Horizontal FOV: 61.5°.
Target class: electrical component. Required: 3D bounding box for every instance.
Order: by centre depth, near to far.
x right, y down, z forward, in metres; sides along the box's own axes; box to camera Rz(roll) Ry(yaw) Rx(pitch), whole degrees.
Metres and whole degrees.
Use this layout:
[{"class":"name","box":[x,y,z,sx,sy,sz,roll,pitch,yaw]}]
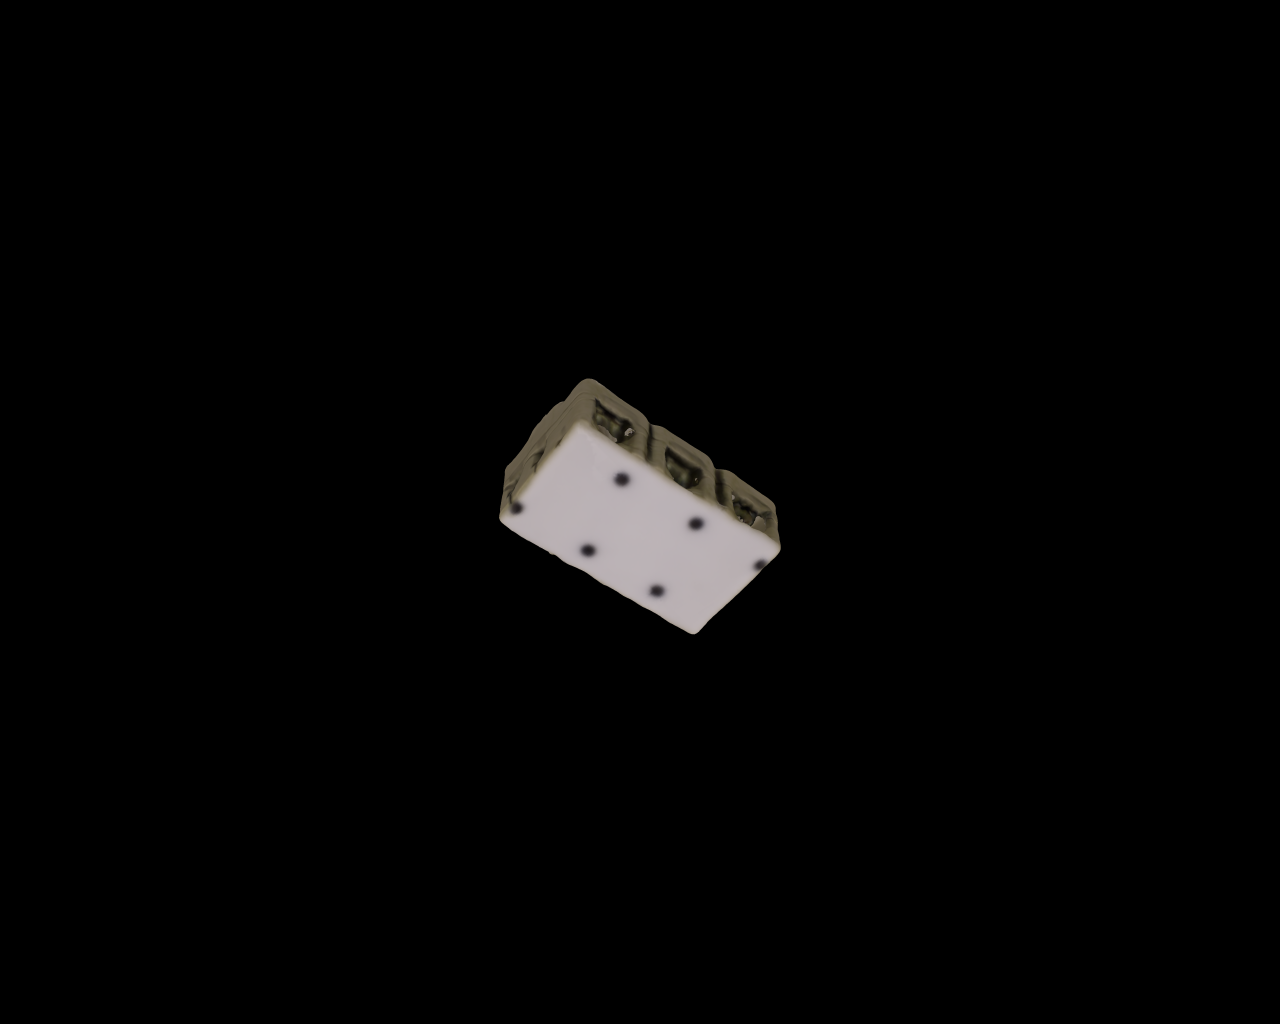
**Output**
[{"class":"electrical component","box":[0.001,-0.003,0.650,0.150,0.089,0.062,33,29,-21]}]
